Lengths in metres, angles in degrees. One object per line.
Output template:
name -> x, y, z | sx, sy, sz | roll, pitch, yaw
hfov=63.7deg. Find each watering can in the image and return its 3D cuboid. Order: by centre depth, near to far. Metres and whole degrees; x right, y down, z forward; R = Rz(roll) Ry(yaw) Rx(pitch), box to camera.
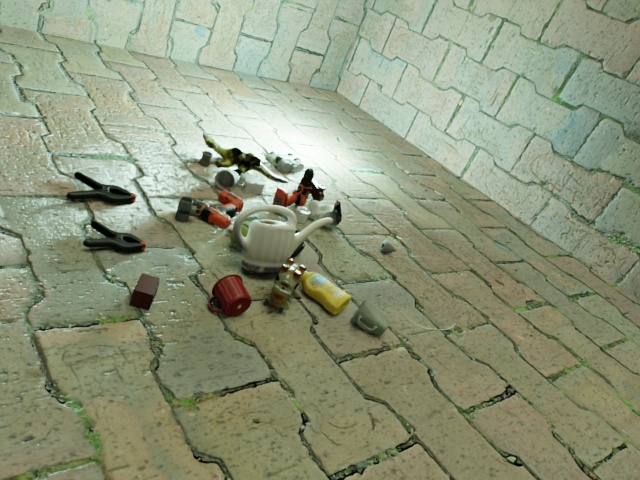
watering can -> -0.122, 0.004, 1.661 | 0.347, 0.222, 0.105 | 6, 13, -31

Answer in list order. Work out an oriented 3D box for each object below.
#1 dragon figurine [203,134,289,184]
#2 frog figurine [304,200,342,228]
dragon figurine -> -0.337, -0.360, 2.289 | 0.408, 0.121, 0.247 | 24, 17, -18
frog figurine -> 0.006, -0.106, 2.115 | 0.159, 0.120, 0.140 | -9, 33, 15
